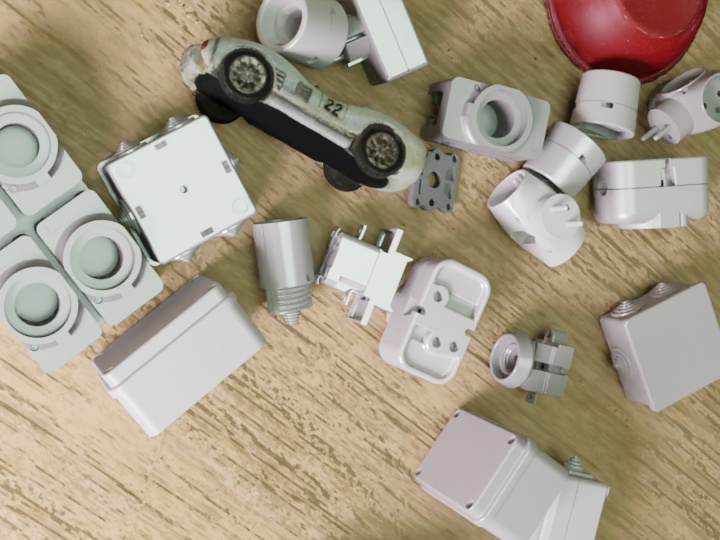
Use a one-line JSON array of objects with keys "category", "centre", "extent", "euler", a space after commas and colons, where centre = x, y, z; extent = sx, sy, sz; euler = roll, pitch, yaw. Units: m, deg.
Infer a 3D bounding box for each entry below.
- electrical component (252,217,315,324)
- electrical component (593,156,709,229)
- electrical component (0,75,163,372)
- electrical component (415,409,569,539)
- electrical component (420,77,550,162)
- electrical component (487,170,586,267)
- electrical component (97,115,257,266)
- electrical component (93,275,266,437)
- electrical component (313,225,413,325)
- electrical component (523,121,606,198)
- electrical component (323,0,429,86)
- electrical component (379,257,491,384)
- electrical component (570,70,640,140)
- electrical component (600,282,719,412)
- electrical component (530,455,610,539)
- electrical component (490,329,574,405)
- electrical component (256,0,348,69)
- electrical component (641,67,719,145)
[{"category": "electrical component", "centre": [-0.058, 0.001, 0.840], "extent": [0.043, 0.043, 0.081], "euler": [-9, 97, -18]}, {"category": "electrical component", "centre": [0.254, -0.067, 0.938], "extent": [0.095, 0.054, 0.059], "euler": [-5, 95, -19]}, {"category": "electrical component", "centre": [-0.238, -0.032, 0.767], "extent": [0.105, 0.060, 0.186], "euler": [-38, 104, -13]}, {"category": "electrical component", "centre": [0.103, 0.165, 0.870], "extent": [0.057, 0.113, 0.078], "euler": [38, 81, -20]}, {"category": "electrical component", "centre": [0.104, -0.122, 0.882], "extent": [0.089, 0.056, 0.050], "euler": [11, 90, -19]}, {"category": "electrical component", "centre": [0.156, -0.044, 0.893], "extent": [0.077, 0.079, 0.043], "euler": [43, 75, -17]}, {"category": "electrical component", "centre": [-0.136, -0.060, 0.807], "extent": [0.100, 0.048, 0.099], "euler": [-30, 102, -15]}, {"category": "electrical component", "centre": [-0.136, 0.060, 0.799], "extent": [0.113, 0.078, 0.057], "euler": [-40, 108, -13]}, {"category": "electrical component", "centre": [0.000, 0.000, 0.862], "extent": [0.064, 0.042, 0.081], "euler": [22, 85, -16]}, {"category": "electrical component", "centre": [0.171, -0.090, 0.909], "extent": [0.055, 0.055, 0.047], "euler": [40, 84, -17]}, {"category": "electrical component", "centre": [-0.001, -0.184, 0.847], "extent": [0.076, 0.047, 0.083], "euler": [-26, 101, -12]}, {"category": "electrical component", "centre": [0.058, 0.039, 0.874], "extent": [0.054, 0.059, 0.095], "euler": [26, 85, -19]}, {"category": "electrical component", "centre": [0.211, -0.141, 0.919], "extent": [0.055, 0.055, 0.047], "euler": [13, 85, -19]}, {"category": "electrical component", "centre": [0.270, 0.065, 0.955], "extent": [0.100, 0.048, 0.099], "euler": [-24, 101, -16]}, {"category": "electrical component", "centre": [0.165, 0.204, 0.921], "extent": [0.061, 0.062, 0.096], "euler": [15, 88, -19]}, {"category": "electrical component", "centre": [0.145, 0.080, 0.915], "extent": [0.055, 0.048, 0.066], "euler": [14, 89, -27]}, {"category": "electrical component", "centre": [-0.045, -0.183, 0.810], "extent": [0.047, 0.055, 0.055], "euler": [5, 92, -54]}, {"category": "electrical component", "centre": [0.277, -0.135, 0.930], "extent": [0.079, 0.077, 0.044], "euler": [-38, 104, -13]}]
